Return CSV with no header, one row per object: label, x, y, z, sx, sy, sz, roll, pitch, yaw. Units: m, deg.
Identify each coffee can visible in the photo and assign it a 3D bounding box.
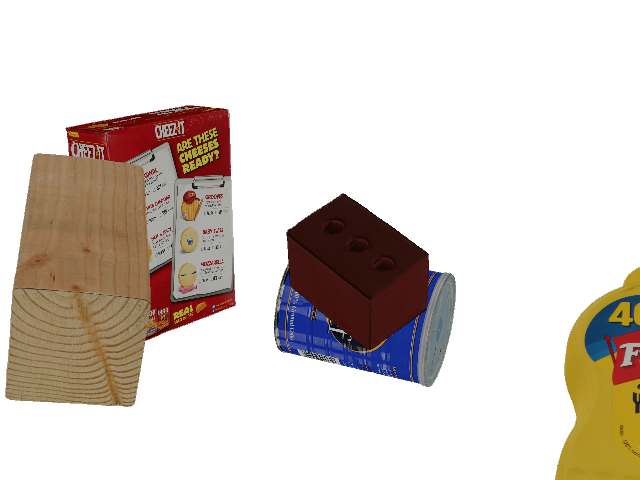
coffee can,0.042,0.067,0.965,0.140,0.103,0.102,11,3,17

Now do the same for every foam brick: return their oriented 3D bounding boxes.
foam brick,0.023,0.019,0.671,0.052,0.051,0.078,-34,54,-29

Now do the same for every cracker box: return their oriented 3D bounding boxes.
cracker box,-0.166,-0.018,1.070,0.072,0.214,0.163,11,20,37

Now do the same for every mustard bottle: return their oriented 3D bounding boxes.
mustard bottle,0.172,0.075,0.541,0.096,0.058,0.191,6,41,12

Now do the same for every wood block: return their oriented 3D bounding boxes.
wood block,-0.178,0.022,0.794,0.090,0.091,0.206,6,28,-14
